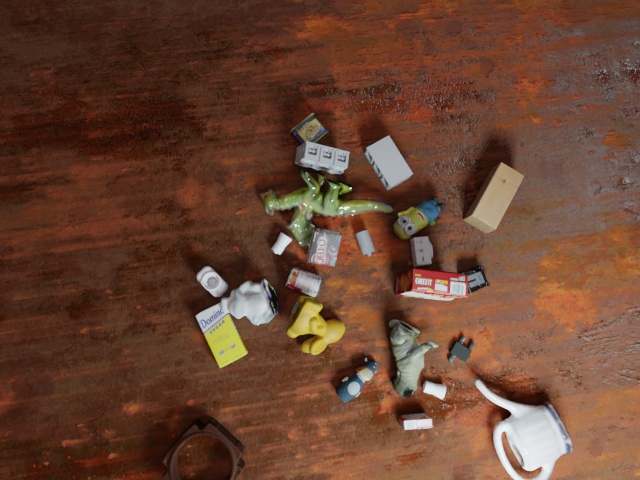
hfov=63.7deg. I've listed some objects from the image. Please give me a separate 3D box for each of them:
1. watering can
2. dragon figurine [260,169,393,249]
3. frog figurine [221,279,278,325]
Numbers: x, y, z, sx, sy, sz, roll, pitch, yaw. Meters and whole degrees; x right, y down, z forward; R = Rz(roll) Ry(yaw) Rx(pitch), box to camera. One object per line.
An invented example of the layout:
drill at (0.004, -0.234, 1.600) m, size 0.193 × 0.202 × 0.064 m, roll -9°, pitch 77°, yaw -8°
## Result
watering can at (0.617, 0.556, 1.551) m, size 0.225 × 0.103 × 0.350 m, roll -20°, pitch 82°, yaw -8°
dragon figurine at (0.005, -0.083, 1.642) m, size 0.410 × 0.123 × 0.241 m, roll 25°, pitch 97°, yaw -2°
frog figurine at (-0.212, 0.194, 1.560) m, size 0.159 × 0.123 × 0.137 m, roll -19°, pitch 97°, yaw 7°
